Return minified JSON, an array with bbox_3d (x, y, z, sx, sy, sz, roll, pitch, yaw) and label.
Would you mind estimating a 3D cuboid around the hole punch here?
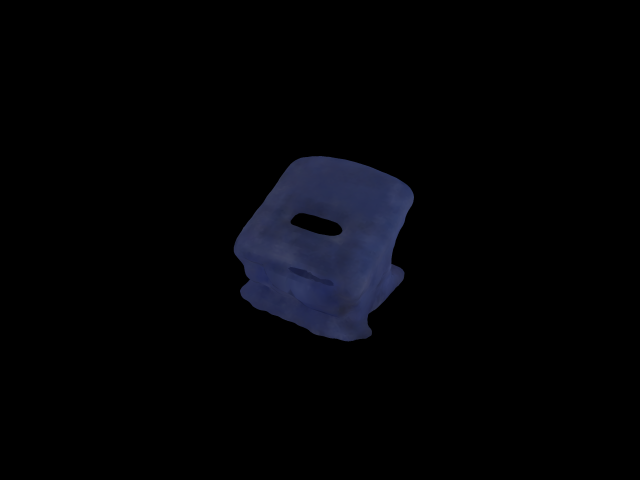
[{"bbox_3d":[0.004,0.001,0.400,0.108,0.091,0.101,18,36,27],"label":"hole punch"}]
